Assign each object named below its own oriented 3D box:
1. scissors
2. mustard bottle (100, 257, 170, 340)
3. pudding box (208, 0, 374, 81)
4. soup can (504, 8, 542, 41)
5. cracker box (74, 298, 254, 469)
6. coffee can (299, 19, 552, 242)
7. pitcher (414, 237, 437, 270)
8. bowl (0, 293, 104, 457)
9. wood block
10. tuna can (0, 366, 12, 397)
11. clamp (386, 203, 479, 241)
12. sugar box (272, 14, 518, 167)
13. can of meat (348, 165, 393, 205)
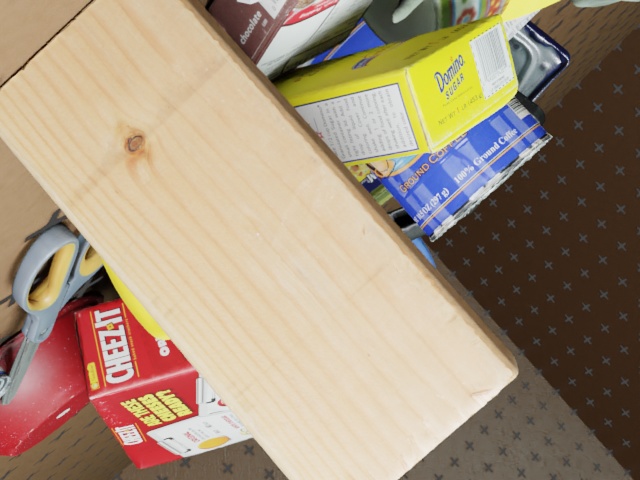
[{"bbox_3d":[-0.162,0.039,0.671,0.096,0.016,0.202,-42,170,-31],"label":"scissors"},{"bbox_3d":[-0.047,-0.023,0.646,0.058,0.096,0.191,-18,-168,42],"label":"mustard bottle"},{"bbox_3d":[-0.004,-0.121,0.491,0.089,0.039,0.114,-36,175,-38],"label":"pudding box"},{"bbox_3d":[0.126,-0.179,0.721,0.102,0.068,0.068,-43,174,11],"label":"soup can"},{"bbox_3d":[-0.045,0.078,0.741,0.213,0.072,0.164,-15,152,-5],"label":"cracker box"},{"bbox_3d":[0.065,-0.084,0.691,0.103,0.140,0.103,-41,174,-5],"label":"coffee can"},{"bbox_3d":[-0.020,0.063,0.951,0.243,0.144,0.149,-21,-133,46],"label":"pitcher"},{"bbox_3d":[-0.211,0.112,0.800,0.162,0.055,0.162,-41,174,-5],"label":"bowl"},{"bbox_3d":[-0.024,0.000,0.429,0.091,0.206,0.090,-41,174,6],"label":"wood block"},{"bbox_3d":[-0.235,0.100,0.659,0.086,0.034,0.086,-40,174,-5],"label":"tuna can"},{"bbox_3d":[-0.005,0.001,0.788,0.210,0.164,0.036,-48,-150,22],"label":"clamp"},{"bbox_3d":[0.001,-0.065,0.537,0.177,0.048,0.093,-4,-159,39],"label":"sugar box"},{"bbox_3d":[0.021,-0.061,0.851,0.102,0.084,0.058,-38,173,-27],"label":"can of meat"}]
